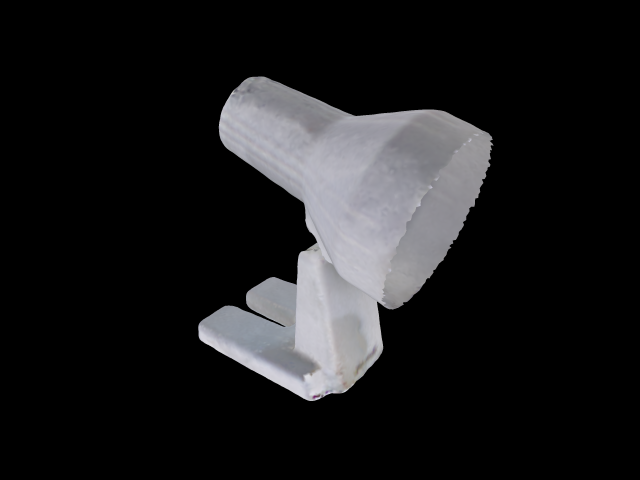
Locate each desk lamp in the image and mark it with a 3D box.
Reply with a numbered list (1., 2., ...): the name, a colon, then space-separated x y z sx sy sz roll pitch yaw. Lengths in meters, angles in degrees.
1. desk lamp: 0.004 0.001 0.400 0.202 0.214 0.118 18 32 32
